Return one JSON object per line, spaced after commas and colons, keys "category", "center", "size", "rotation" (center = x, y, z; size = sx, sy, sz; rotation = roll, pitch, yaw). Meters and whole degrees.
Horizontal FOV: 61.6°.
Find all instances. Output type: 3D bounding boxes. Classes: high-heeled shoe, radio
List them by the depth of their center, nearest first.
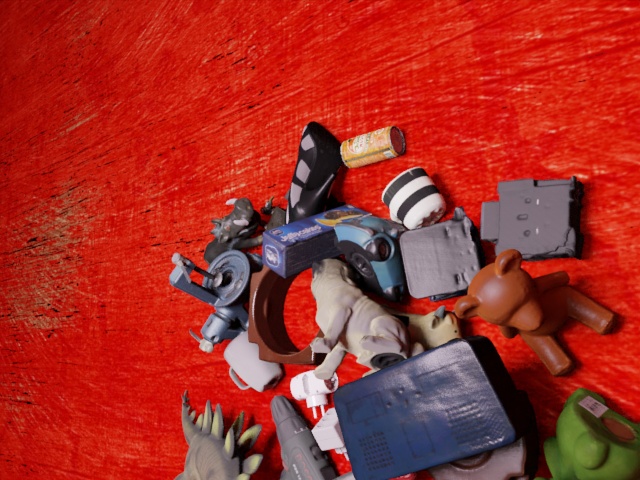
{"category": "radio", "center": [0.131, 0.216, 0.684], "size": [0.230, 0.073, 0.131], "rotation": [-31, 68, 29]}
{"category": "high-heeled shoe", "center": [-0.023, -0.120, 1.016], "size": [0.145, 0.086, 0.249], "rotation": [-51, 26, 27]}

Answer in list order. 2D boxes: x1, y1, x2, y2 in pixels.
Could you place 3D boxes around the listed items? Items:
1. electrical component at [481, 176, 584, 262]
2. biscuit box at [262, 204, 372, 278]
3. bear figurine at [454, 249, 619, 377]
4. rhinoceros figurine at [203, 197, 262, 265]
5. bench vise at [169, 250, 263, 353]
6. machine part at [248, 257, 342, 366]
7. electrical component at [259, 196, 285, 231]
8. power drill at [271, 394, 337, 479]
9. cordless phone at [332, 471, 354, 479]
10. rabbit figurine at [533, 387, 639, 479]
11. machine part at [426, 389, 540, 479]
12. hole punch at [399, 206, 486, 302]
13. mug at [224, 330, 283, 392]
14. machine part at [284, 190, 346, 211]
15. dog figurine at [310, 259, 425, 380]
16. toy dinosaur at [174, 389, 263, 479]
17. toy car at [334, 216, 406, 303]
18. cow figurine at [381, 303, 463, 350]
{"category": "electrical component", "center": [0.299, -0.027, 0.763], "size": [0.134, 0.058, 0.115], "rotation": [-4, 76, 38]}
{"category": "biscuit box", "center": [-0.002, -0.003, 0.907], "size": [0.059, 0.202, 0.062], "rotation": [30, 127, 39]}
{"category": "bear figurine", "center": [0.268, 0.089, 0.671], "size": [0.120, 0.195, 0.132], "rotation": [-52, 54, 15]}
{"category": "rhinoceros figurine", "center": [-0.181, -0.015, 1.108], "size": [0.190, 0.112, 0.073], "rotation": [-50, 50, 40]}
{"category": "bench vise", "center": [-0.209, 0.102, 1.046], "size": [0.223, 0.240, 0.129], "rotation": [-52, 48, -1]}
{"category": "machine part", "center": [-0.033, 0.125, 0.983], "size": [0.202, 0.087, 0.201], "rotation": [-7, 75, 40]}
{"category": "electrical component", "center": [-0.084, -0.039, 1.086], "size": [0.102, 0.045, 0.078], "rotation": [42, 106, 37]}
{"category": "power drill", "center": [-0.064, 0.425, 0.956], "size": [0.207, 0.086, 0.232], "rotation": [-52, 54, 10]}
{"category": "cordless phone", "center": [0.068, 0.401, 0.781], "size": [0.184, 0.146, 0.088], "rotation": [-30, 75, 53]}
{"category": "rabbit figurine", "center": [0.315, 0.291, 0.635], "size": [0.121, 0.159, 0.170], "rotation": [27, 113, 30]}
{"category": "machine part", "center": [0.198, 0.253, 0.711], "size": [0.179, 0.056, 0.179], "rotation": [-9, 76, 37]}
{"category": "hole punch", "center": [0.195, 0.033, 0.821], "size": [0.116, 0.092, 0.142], "rotation": [-14, 71, 25]}
{"category": "mug", "center": [-0.131, 0.247, 1.042], "size": [0.107, 0.080, 0.109], "rotation": [44, 107, 27]}
{"category": "machine part", "center": [-0.014, -0.082, 1.045], "size": [0.139, 0.039, 0.084], "rotation": [36, 95, 40]}
{"category": "dog figurine", "center": [0.066, 0.106, 0.813], "size": [0.121, 0.172, 0.191], "rotation": [101, 178, -46]}
{"category": "toy dinosaur", "center": [-0.198, 0.408, 0.996], "size": [0.472, 0.105, 0.198], "rotation": [8, 70, 55]}
{"category": "toy car", "center": [0.103, 0.019, 0.877], "size": [0.103, 0.161, 0.109], "rotation": [-41, 27, -22]}
{"category": "cow figurine", "center": [0.143, 0.149, 0.838], "size": [0.195, 0.085, 0.127], "rotation": [15, 93, 44]}
